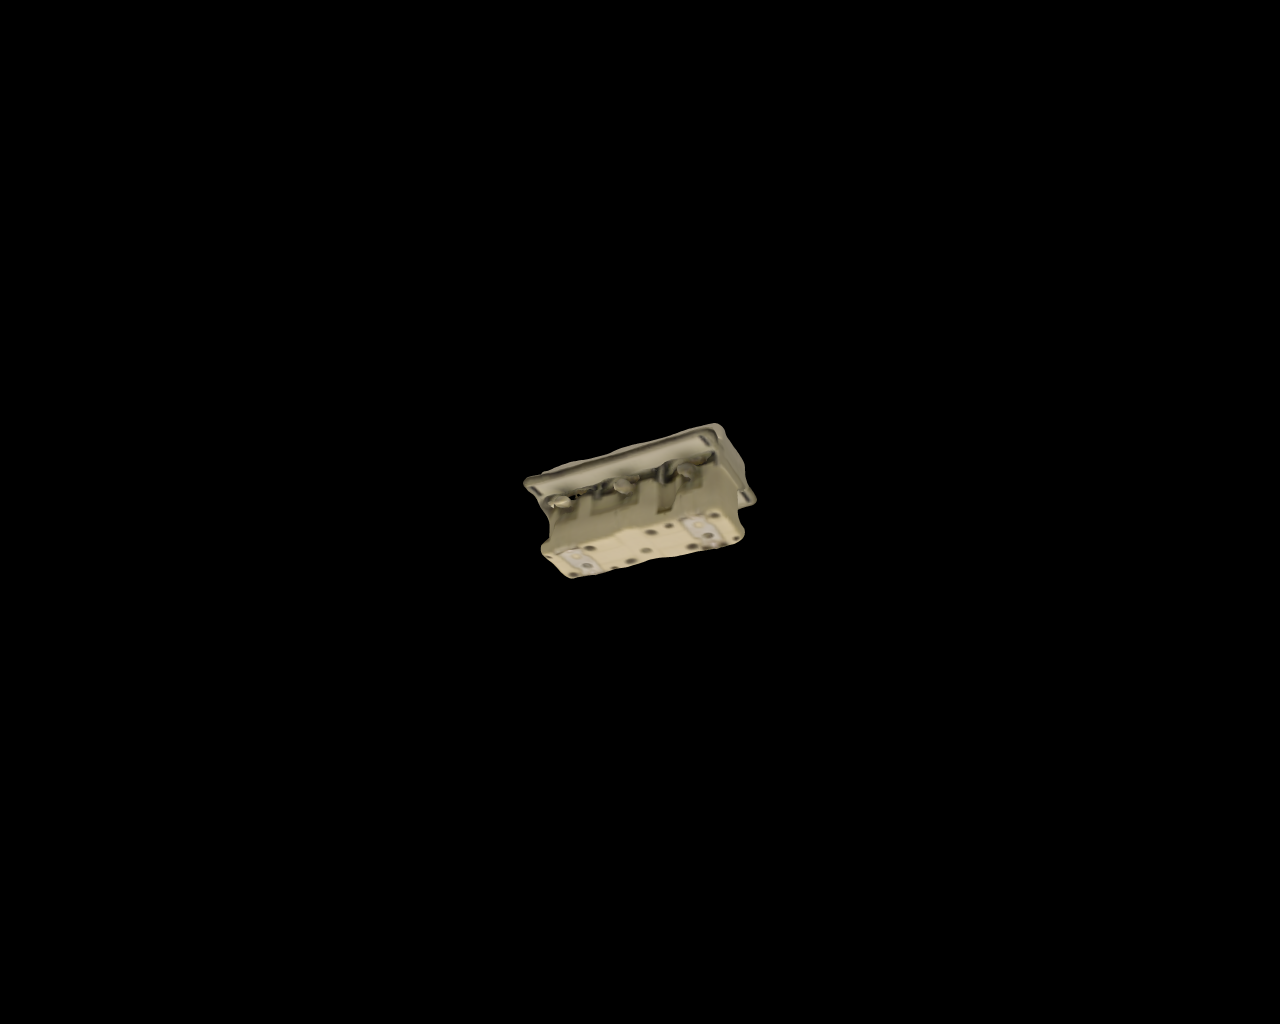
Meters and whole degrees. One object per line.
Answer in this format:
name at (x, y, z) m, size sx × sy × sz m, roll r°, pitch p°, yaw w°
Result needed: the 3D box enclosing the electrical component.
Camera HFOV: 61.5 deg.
electrical component at (0.001, -0.003, 0.650) m, size 0.121 × 0.063 × 0.078 m, roll -14°, pitch -36°, yaw 20°
